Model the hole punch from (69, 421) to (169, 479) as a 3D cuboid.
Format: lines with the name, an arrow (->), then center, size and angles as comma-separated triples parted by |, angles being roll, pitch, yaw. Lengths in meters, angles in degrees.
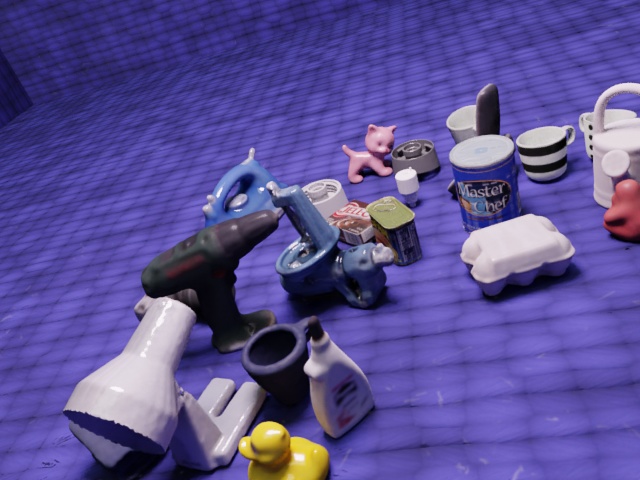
hole punch -> -0.262, 0.252, 0.776 | 0.100, 0.091, 0.109 | 13, 44, 41

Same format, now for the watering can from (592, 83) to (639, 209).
watering can -> 0.478, -0.146, 0.888 | 0.100, 0.194, 0.173 | -8, 33, 19

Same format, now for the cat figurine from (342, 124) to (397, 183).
cat figurine -> 0.111, -0.198, 1.242 | 0.127, 0.118, 0.067 | -14, 32, 9

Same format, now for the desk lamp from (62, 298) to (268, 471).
desk lamp -> -0.184, 0.192, 0.708 | 0.117, 0.214, 0.203 | 0, 36, 28

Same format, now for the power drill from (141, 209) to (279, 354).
power drill -> -0.144, 0.068, 0.882 | 0.229, 0.209, 0.075 | -17, 32, 4

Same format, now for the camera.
camera -> -0.227, 0.096, 0.989 | 0.136, 0.101, 0.143 | 0, 36, 28

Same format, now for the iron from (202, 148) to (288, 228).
iron -> -0.176, -0.074, 1.183 | 0.118, 0.142, 0.259 | 3, 38, 32

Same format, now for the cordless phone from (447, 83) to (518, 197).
cordless phone -> 0.290, -0.179, 1.051 | 0.093, 0.185, 0.148 | 14, 45, 42

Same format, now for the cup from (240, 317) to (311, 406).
cup -> -0.041, 0.168, 0.781 | 0.118, 0.095, 0.091 | -38, 36, -27

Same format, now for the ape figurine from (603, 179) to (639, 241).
ape figurine -> 0.458, -0.050, 0.848 | 0.077, 0.092, 0.076 | -17, 32, 5

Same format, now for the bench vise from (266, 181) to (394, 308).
bench vise -> 0.010, -0.004, 0.899 | 0.207, 0.220, 0.121 | -10, 33, 16

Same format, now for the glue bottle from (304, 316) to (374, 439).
glue bottle -> 0.014, 0.159, 0.691 | 0.078, 0.173, 0.037 | -38, 36, -27

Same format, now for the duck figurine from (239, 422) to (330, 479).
duck figurine -> -0.045, 0.249, 0.668 | 0.104, 0.086, 0.077 | -9, 33, 17

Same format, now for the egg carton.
egg carton -> 0.291, 0.020, 0.853 | 0.150, 0.069, 0.107 | -18, 31, 2
